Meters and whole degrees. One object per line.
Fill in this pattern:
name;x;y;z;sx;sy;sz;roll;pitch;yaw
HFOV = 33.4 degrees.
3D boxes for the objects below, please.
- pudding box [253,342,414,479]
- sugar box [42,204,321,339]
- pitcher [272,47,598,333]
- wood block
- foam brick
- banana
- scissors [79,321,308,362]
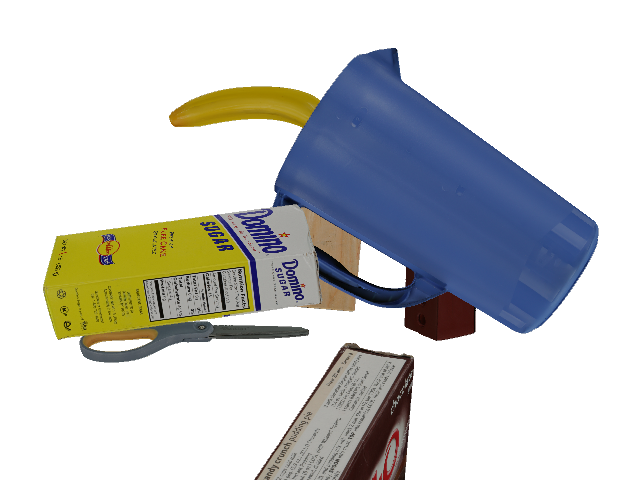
pudding box;0.007;0.111;0.463;0.039;0.090;0.113;11;30;16
sugar box;-0.092;0.018;0.723;0.176;0.048;0.093;-10;24;-4
pitcher;0.087;-0.024;0.854;0.243;0.149;0.144;34;42;4
wood block;0.010;-0.022;1.394;0.090;0.206;0.091;4;25;0
foam brick;0.118;0.052;1.049;0.051;0.078;0.053;-11;19;-33
banana;-0.070;-0.145;1.194;0.198;0.037;0.069;8;42;18
scissors;-0.120;0.073;0.977;0.201;0.016;0.096;-8;34;-15
